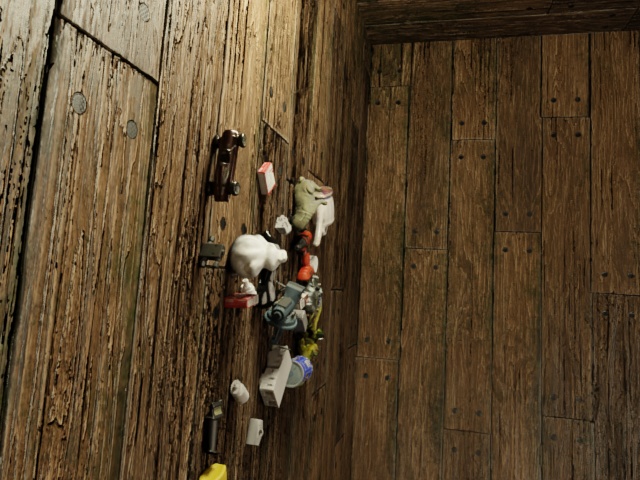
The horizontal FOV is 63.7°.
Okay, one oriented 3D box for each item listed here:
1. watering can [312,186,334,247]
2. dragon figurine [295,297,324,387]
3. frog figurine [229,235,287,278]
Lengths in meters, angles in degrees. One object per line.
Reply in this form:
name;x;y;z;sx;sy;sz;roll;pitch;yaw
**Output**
watering can;0.007;-0.118;2.344;0.353;0.104;0.221;-68;156;-68
dragon figurine;-0.053;0.461;2.264;0.420;0.122;0.237;-69;173;-49
frog figurine;-0.182;0.049;1.514;0.141;0.159;0.120;-74;159;-44
